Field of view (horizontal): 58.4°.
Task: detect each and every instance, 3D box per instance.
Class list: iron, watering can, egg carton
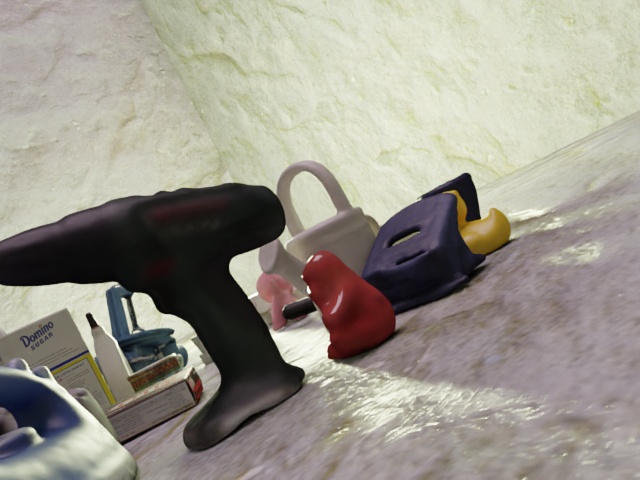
[{"bbox_3d":[-0.213,0.142,0.384,0.118,0.141,0.258,-27,0,2],"label":"iron"},{"bbox_3d":[0.007,0.002,0.648,0.100,0.194,0.173,-27,0,24],"label":"watering can"},{"bbox_3d":[-0.095,0.130,1.182,0.107,0.069,0.150,-27,-1,-41],"label":"egg carton"}]

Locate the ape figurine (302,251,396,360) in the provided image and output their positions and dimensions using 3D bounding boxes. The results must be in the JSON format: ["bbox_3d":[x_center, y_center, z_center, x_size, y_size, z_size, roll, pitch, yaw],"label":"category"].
[{"bbox_3d":[0.016,0.053,0.490,0.076,0.092,0.078,-27,0,18],"label":"ape figurine"}]

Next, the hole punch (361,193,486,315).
[{"bbox_3d":[0.098,0.012,0.579,0.108,0.091,0.101,-28,0,39],"label":"hole punch"}]

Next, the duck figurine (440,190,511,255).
[{"bbox_3d":[0.164,-0.018,0.678,0.104,0.086,0.078,-27,0,29],"label":"duck figurine"}]

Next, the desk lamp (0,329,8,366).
[{"bbox_3d":[-0.461,0.235,0.877,0.118,0.213,0.203,-27,0,-27],"label":"desk lamp"}]

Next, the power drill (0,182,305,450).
[{"bbox_3d":[-0.112,0.053,0.467,0.230,0.208,0.075,-27,0,-28],"label":"power drill"}]

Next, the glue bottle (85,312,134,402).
[{"bbox_3d":[-0.339,0.195,0.935,0.037,0.173,0.078,-27,0,-15],"label":"glue bottle"}]

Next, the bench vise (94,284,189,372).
[{"bbox_3d":[-0.364,0.183,1.089,0.121,0.220,0.208,-27,0,18],"label":"bench vise"}]

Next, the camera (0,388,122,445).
[{"bbox_3d":[-0.277,0.200,0.568,0.143,0.101,0.137,-27,0,-10],"label":"camera"}]

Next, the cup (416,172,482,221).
[{"bbox_3d":[0.211,-0.045,0.882,0.091,0.095,0.118,-27,0,31],"label":"cup"}]

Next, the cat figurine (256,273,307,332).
[{"bbox_3d":[-0.076,0.092,1.013,0.067,0.118,0.128,-27,0,-4],"label":"cat figurine"}]
